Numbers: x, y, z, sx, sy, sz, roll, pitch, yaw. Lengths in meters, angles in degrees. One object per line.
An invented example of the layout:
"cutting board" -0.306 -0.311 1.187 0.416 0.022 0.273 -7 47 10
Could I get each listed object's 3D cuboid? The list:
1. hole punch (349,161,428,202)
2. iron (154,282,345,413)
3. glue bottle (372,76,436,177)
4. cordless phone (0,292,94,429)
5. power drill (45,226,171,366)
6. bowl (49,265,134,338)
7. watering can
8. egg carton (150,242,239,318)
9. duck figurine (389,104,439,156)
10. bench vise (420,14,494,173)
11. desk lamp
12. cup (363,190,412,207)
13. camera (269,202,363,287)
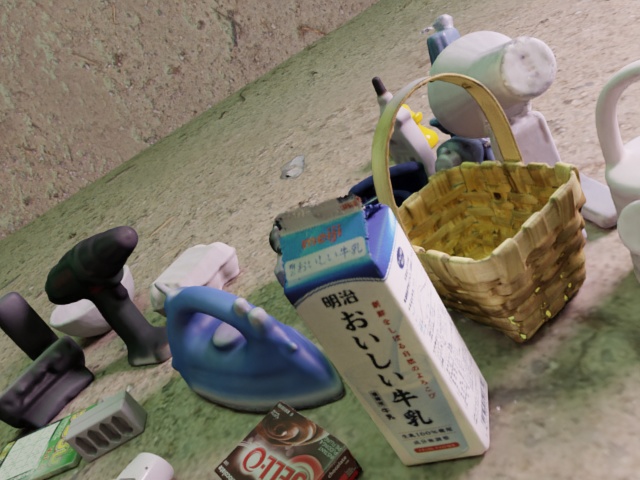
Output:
"hole punch" 0.100 -0.074 0.820 0.108 0.091 0.101 -23 26 18
"iron" -0.093 0.105 0.647 0.257 0.142 0.119 -2 38 47
"glue bottle" 0.122 -0.173 0.881 0.037 0.173 0.078 -39 26 -16
"cordless phone" -0.453 0.182 0.866 0.093 0.185 0.148 -8 33 41
"power drill" -0.290 0.084 0.833 0.228 0.209 0.076 -15 30 33
"bowl" -0.401 0.123 1.049 0.167 0.075 0.167 -25 25 13
"watering can" 0.277 -0.048 0.442 0.100 0.194 0.173 -18 28 28
"egg carton" -0.204 0.066 0.937 0.107 0.069 0.150 -7 34 42
"duck figurine" 0.147 -0.195 1.000 0.104 0.086 0.078 3 42 51
"bench vise" 0.193 -0.172 0.740 0.121 0.220 0.207 -20 27 23
"desk lamp" 0.219 -0.124 0.627 0.118 0.214 0.203 -31 25 1
"cup" 0.088 0.008 0.676 0.091 0.095 0.117 -24 26 17
"camera" 0.007 0.003 0.772 0.136 0.101 0.143 -27 25 10
